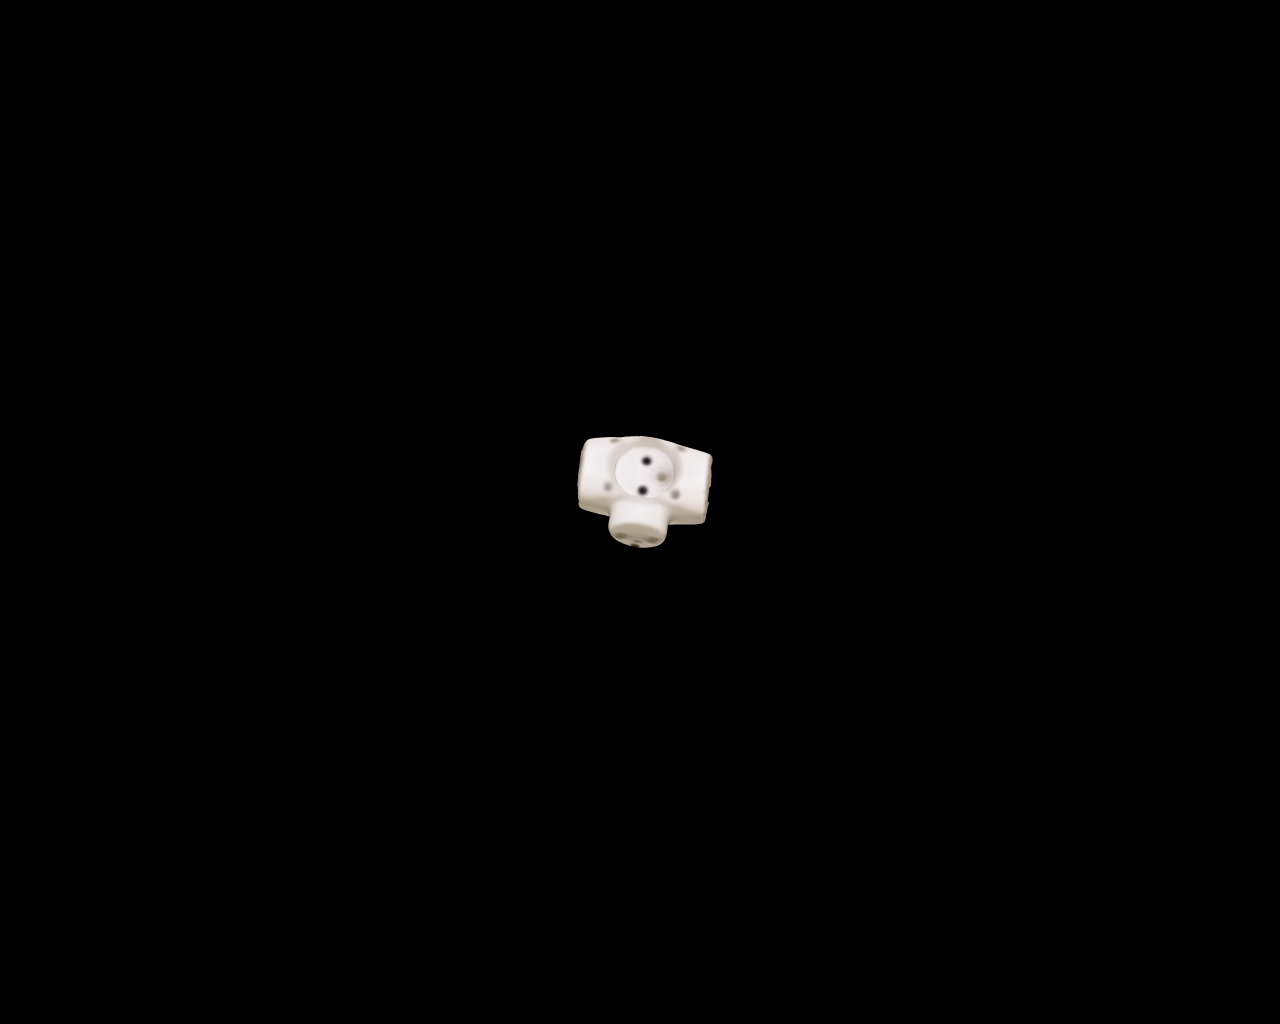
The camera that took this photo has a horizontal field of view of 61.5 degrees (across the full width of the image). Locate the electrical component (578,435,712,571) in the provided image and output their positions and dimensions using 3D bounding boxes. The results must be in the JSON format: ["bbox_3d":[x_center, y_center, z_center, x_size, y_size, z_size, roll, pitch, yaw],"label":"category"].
[{"bbox_3d":[0.001,-0.003,0.650,0.077,0.079,0.044,8,-23,3],"label":"electrical component"}]
